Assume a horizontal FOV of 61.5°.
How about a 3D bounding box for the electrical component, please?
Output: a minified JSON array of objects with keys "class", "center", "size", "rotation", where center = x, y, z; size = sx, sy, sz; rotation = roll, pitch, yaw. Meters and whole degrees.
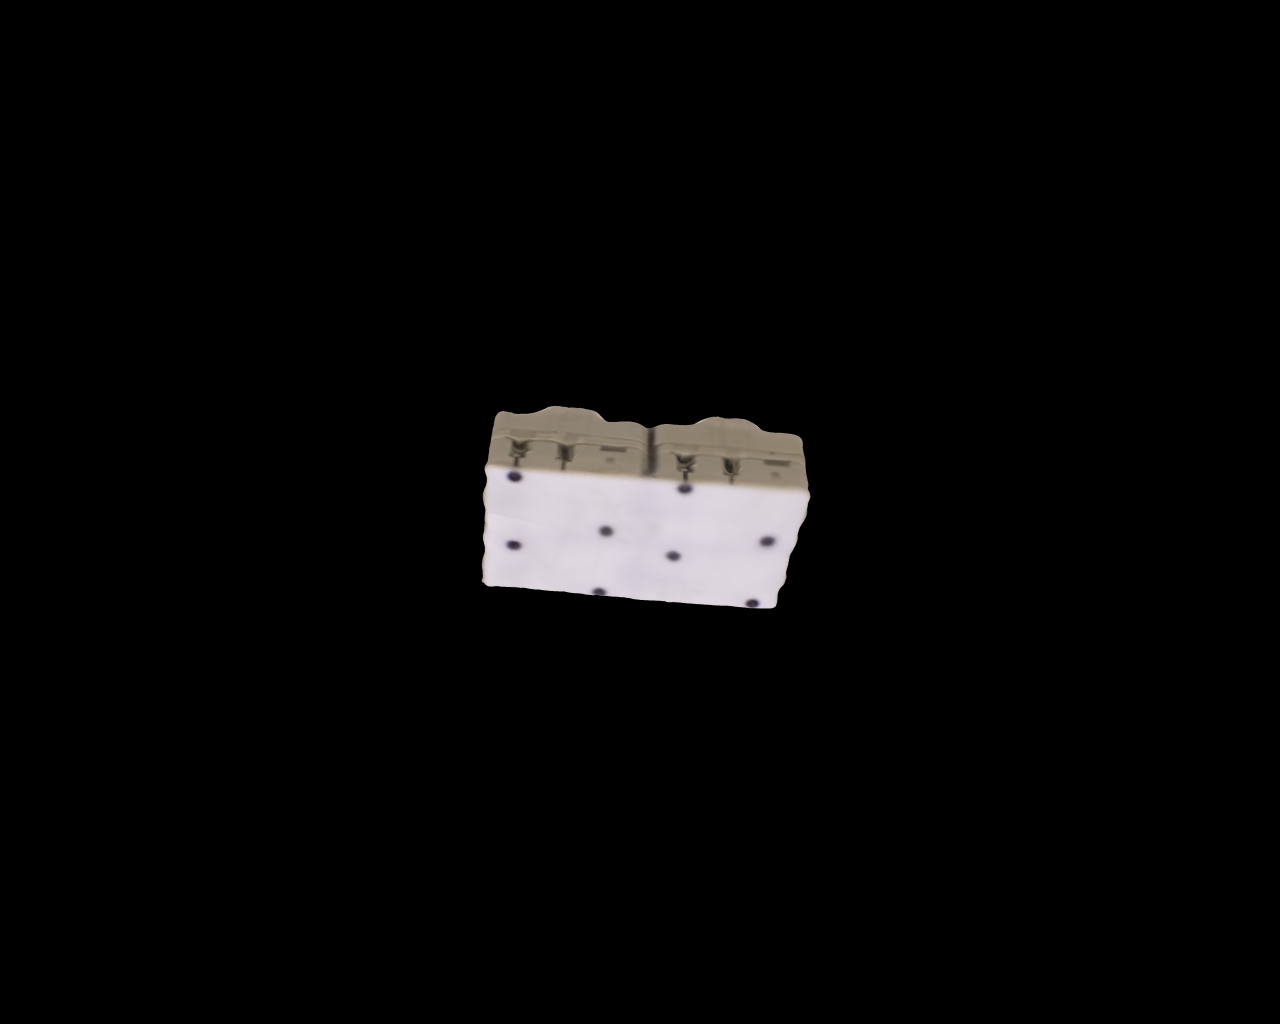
[{"class":"electrical component","center":[0.001,-0.003,0.650],"size":[0.186,0.105,0.060],"rotation":[4,44,-4]}]
